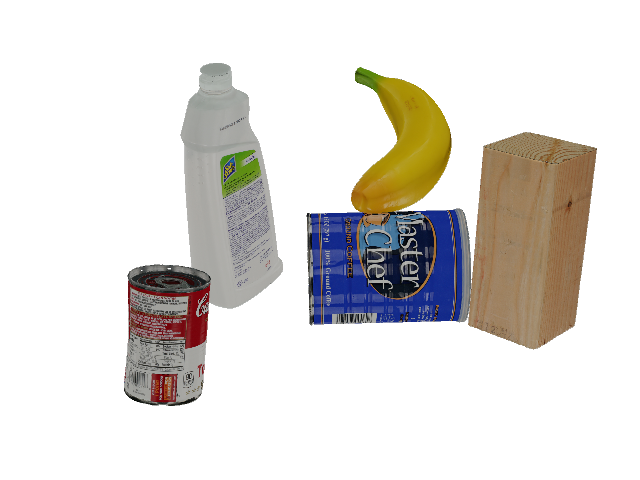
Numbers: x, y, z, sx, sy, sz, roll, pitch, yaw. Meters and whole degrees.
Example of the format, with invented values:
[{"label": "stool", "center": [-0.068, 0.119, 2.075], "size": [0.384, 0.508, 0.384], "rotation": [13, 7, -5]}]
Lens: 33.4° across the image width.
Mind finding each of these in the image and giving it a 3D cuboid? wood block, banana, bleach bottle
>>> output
[{"label": "wood block", "center": [0.227, -0.002, 1.150], "size": [0.090, 0.206, 0.090], "rotation": [19, 27, 38]}, {"label": "banana", "center": [0.056, -0.066, 0.732], "size": [0.069, 0.037, 0.197], "rotation": [3, 31, 1]}, {"label": "bleach bottle", "center": [-0.090, -0.059, 1.066], "size": [0.068, 0.251, 0.102], "rotation": [20, 39, 29]}]

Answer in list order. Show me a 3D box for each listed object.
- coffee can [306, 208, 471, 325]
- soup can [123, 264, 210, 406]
[{"label": "coffee can", "center": [0.059, 0.024, 0.963], "size": [0.140, 0.103, 0.103], "rotation": [-1, 0, 0]}, {"label": "soup can", "center": [-0.128, 0.078, 0.885], "size": [0.068, 0.102, 0.068], "rotation": [5, 14, -1]}]
